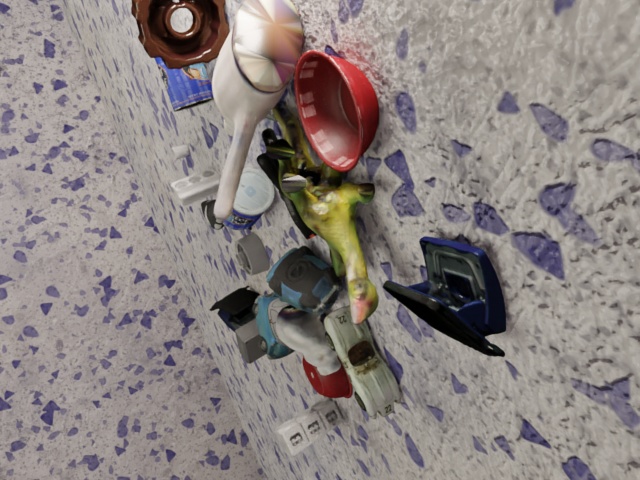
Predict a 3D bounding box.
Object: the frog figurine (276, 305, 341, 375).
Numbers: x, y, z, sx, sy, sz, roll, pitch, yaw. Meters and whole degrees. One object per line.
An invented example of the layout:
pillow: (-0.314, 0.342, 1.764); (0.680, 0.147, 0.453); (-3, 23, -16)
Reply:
frog figurine: (-0.025, 0.210, 1.078); (0.137, 0.123, 0.159); (-5, 96, 46)

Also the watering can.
watering can: (-0.107, -0.214, 0.775); (0.222, 0.104, 0.352); (151, 125, -63)

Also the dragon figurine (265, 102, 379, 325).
dragon figurine: (0.002, -0.041, 0.818); (0.419, 0.122, 0.237); (-114, 10, -48)
